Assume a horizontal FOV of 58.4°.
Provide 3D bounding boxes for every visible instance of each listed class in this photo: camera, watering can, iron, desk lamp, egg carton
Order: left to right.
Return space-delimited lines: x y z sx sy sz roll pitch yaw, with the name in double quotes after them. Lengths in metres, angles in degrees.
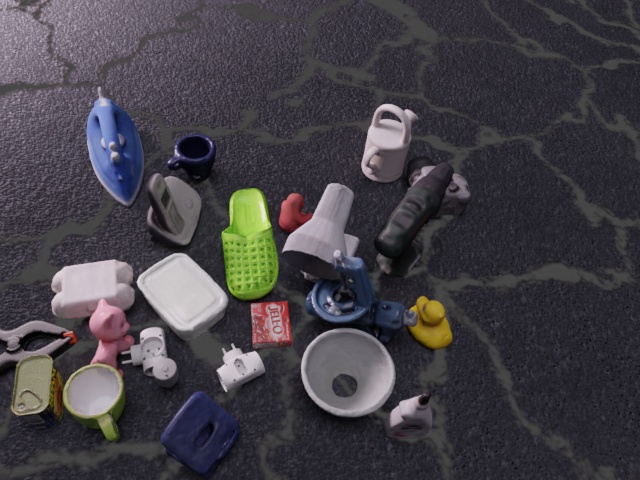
-0.432 0.097 1.093 0.150 0.069 0.107 -9 56 -12 "egg carton"
-0.456 -0.211 1.269 0.119 0.141 0.258 -15 57 -16 "iron"
0.010 0.004 1.117 0.118 0.213 0.203 18 55 8 "desk lamp"
0.160 -0.237 1.318 0.101 0.194 0.173 17 55 7 "watering can"
0.260 -0.132 1.310 0.143 0.101 0.136 -3 55 -8 "camera"

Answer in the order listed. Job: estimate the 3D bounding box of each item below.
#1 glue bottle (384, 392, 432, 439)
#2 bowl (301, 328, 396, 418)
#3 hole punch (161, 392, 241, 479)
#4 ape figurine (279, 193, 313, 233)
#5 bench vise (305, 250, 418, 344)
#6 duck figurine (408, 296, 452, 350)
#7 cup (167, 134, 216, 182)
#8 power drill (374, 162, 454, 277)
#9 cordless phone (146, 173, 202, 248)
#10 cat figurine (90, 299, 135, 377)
0.157 0.288 0.952 0.078 0.173 0.037 -1 54 -6 "glue bottle"
0.047 0.248 1.031 0.167 0.075 0.167 3 54 -4 "bowl"
-0.193 0.320 0.944 0.101 0.091 0.109 28 56 14 "hole punch"
-0.054 -0.064 1.234 0.076 0.092 0.077 -30 62 -24 "ape figurine"
0.081 0.094 1.056 0.207 0.220 0.121 3 54 -4 "bench vise"
0.218 0.155 1.108 0.078 0.086 0.104 -27 61 -23 "duck figurine"
-0.286 -0.170 1.285 0.118 0.095 0.091 -36 65 -27 "cup"
0.183 -0.028 1.161 0.075 0.208 0.230 32 58 17 "power drill"
-0.304 -0.087 1.168 0.094 0.185 0.147 6 54 -1 "cordless phone"
-0.377 0.174 1.014 0.067 0.118 0.128 6 54 -1 "cat figurine"
